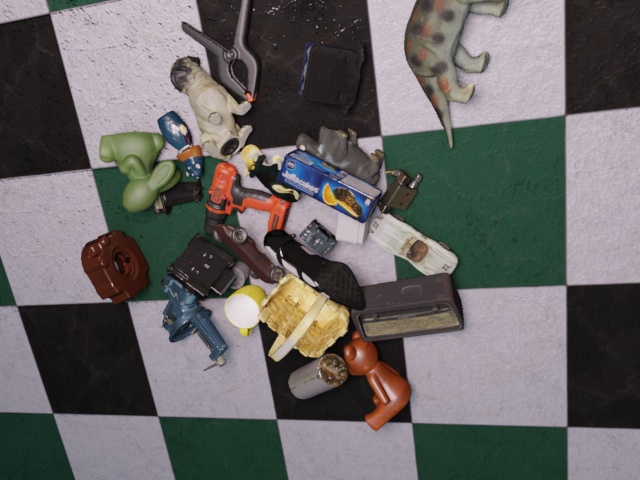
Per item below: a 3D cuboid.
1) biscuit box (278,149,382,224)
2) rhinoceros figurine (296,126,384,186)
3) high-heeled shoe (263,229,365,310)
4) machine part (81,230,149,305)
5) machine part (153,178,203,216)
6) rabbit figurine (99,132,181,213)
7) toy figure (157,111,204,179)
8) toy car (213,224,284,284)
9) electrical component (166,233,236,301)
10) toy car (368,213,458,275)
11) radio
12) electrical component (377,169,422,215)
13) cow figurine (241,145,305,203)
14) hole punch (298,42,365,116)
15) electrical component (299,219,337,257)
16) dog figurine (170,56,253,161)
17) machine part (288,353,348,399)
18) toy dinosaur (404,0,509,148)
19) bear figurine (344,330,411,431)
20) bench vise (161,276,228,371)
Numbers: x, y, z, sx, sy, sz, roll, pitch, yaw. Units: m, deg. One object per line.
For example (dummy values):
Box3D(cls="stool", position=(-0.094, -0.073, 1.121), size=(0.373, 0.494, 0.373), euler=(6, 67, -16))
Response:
Box3D(cls="biscuit box", position=(0.018, -0.109, 1.070), size=(0.203, 0.059, 0.062), euler=(28, 119, 11))
Box3D(cls="rhinoceros figurine", position=(0.042, -0.174, 1.118), size=(0.190, 0.073, 0.112), euler=(30, 117, 6))
Box3D(cls="high-heeled shoe", position=(-0.021, 0.070, 1.146), size=(0.248, 0.086, 0.145), euler=(48, 152, -8))
Box3D(cls="machine part", position=(-0.481, 0.062, 1.278), size=(0.056, 0.179, 0.179), euler=(-20, 103, 16))
Box3D(cls="machine part", position=(-0.337, -0.105, 1.254), size=(0.139, 0.039, 0.084), euler=(-10, 98, 19))
Box3D(cls="rabbit figurine", position=(-0.396, -0.147, 1.205), size=(0.159, 0.121, 0.170), euler=(-7, 85, -4))
Box3D(cls="toy figure", position=(-0.303, -0.211, 1.197), size=(0.058, 0.064, 0.154), euler=(-34, 105, -16))
Box3D(cls="toy car", position=(-0.159, 0.028, 1.207), size=(0.089, 0.053, 0.202), euler=(6, 143, 50))
Box3D(cls="electrical component", position=(-0.257, 0.067, 1.203), size=(0.134, 0.058, 0.115), euler=(34, 69, 1))
Box3D(cls="toy car", position=(0.199, 0.013, 1.151), size=(0.202, 0.056, 0.073), euler=(31, 113, 1))
Box3D(cls="radio", position=(0.187, 0.148, 1.164), size=(0.230, 0.073, 0.131), euler=(-12, 138, 16))
Box3D(cls="electrical component", position=(0.158, -0.102, 1.120), size=(0.045, 0.078, 0.102), euler=(51, 126, 39))
Box3D(cls="cow figurine", position=(-0.107, -0.139, 1.152), size=(0.167, 0.098, 0.068), euler=(30, 119, 2))
Box3D(cls="hole punch", position=(0.018, -0.330, 1.072), size=(0.116, 0.092, 0.142), euler=(4, 110, -19))
Box3D(cls="electrical component", position=(-0.002, -0.004, 1.159), size=(0.075, 0.119, 0.048), euler=(40, 99, -5))
Box3D(cls="dog figurine", position=(-0.247, -0.279, 1.154), size=(0.191, 0.121, 0.172), euler=(45, 136, 24))
Box3D(cls="machine part", position=(-0.007, 0.322, 1.259), size=(0.079, 0.079, 0.243), euler=(42, 143, -3))
Box3D(cls="toy dinosaur", position=(0.223, -0.382, 0.982), size=(0.192, 0.131, 0.404), euler=(25, 118, 18))
Box3D(cls="bear figurine", position=(0.113, 0.318, 1.246), size=(0.196, 0.120, 0.132), euler=(42, 117, -1))
Box3D(cls="bench vise", position=(-0.292, 0.192, 1.288), size=(0.241, 0.129, 0.223), euler=(50, 121, 14))
